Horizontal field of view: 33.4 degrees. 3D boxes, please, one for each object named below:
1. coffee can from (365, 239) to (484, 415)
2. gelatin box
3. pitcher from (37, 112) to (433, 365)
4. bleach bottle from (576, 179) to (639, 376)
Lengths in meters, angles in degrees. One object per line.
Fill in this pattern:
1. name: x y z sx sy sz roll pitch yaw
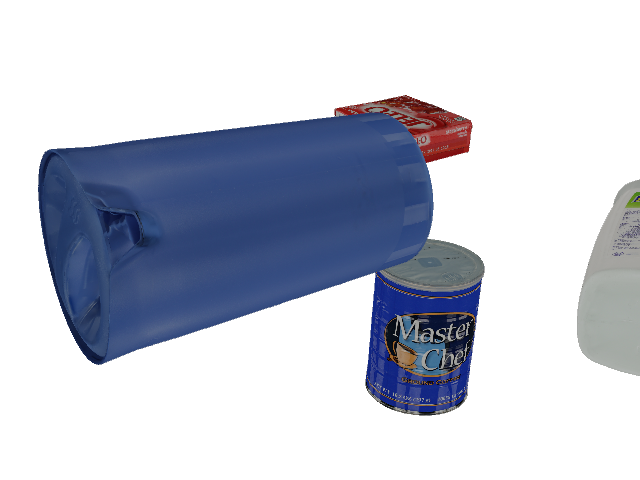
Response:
1. coffee can: 0.099 0.082 1.032 0.103 0.140 0.103 3 25 -1
2. gelatin box: 0.065 -0.089 0.853 0.073 0.030 0.089 -15 28 -29
3. pitcher: -0.057 -0.012 0.705 0.242 0.145 0.149 -13 39 -27
4. bleach bottle: 0.232 0.006 0.690 0.103 0.068 0.250 8 23 20
